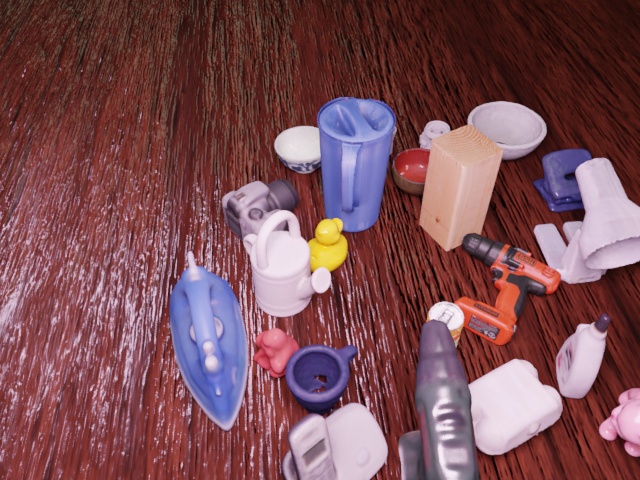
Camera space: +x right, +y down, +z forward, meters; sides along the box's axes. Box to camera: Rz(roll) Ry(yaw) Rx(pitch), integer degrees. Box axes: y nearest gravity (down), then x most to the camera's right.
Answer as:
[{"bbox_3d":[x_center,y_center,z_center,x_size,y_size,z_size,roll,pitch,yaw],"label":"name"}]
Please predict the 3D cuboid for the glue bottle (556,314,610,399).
[{"bbox_3d":[0.387,0.160,0.836,0.037,0.173,0.078,3,48,4],"label":"glue bottle"}]

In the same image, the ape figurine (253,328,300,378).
[{"bbox_3d":[-0.069,0.167,0.888,0.076,0.092,0.077,-6,48,-5],"label":"ape figurine"}]

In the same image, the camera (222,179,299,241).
[{"bbox_3d":[-0.098,-0.060,1.088,0.137,0.101,0.142,-34,56,-26],"label":"camera"}]

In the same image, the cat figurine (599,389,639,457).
[{"bbox_3d":[0.449,0.243,0.797,0.067,0.118,0.128,33,56,27],"label":"cat figurine"}]

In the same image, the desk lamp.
[{"bbox_3d":[0.461,-0.017,0.968,0.118,0.214,0.203,-5,48,-4],"label":"desk lamp"}]

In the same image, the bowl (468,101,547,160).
[{"bbox_3d":[0.401,-0.227,1.253,0.167,0.075,0.167,0,48,0],"label":"bowl"}]

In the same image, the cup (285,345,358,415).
[{"bbox_3d":[0.007,0.208,0.848,0.118,0.095,0.091,-31,54,-24],"label":"cup"}]

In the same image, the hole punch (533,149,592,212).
[{"bbox_3d":[0.500,-0.120,1.144,0.109,0.091,0.101,-9,48,-8],"label":"hole punch"}]

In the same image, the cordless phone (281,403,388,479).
[{"bbox_3d":[0.019,0.262,0.738,0.148,0.185,0.094,-35,56,-27],"label":"cordless phone"}]

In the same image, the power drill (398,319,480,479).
[{"bbox_3d":[0.149,0.248,0.734,0.075,0.208,0.229,-2,48,-1],"label":"power drill"}]

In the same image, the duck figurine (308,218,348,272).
[{"bbox_3d":[0.010,0.004,1.039,0.077,0.086,0.105,27,53,23],"label":"duck figurine"}]

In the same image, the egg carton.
[{"bbox_3d":[0.271,0.242,0.832,0.150,0.069,0.107,-24,52,-20],"label":"egg carton"}]

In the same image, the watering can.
[{"bbox_3d":[-0.058,0.034,0.940,0.172,0.194,0.101,13,49,12],"label":"watering can"}]

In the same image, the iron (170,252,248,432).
[{"bbox_3d":[-0.171,0.145,0.876,0.119,0.141,0.257,-13,49,-11],"label":"iron"}]
